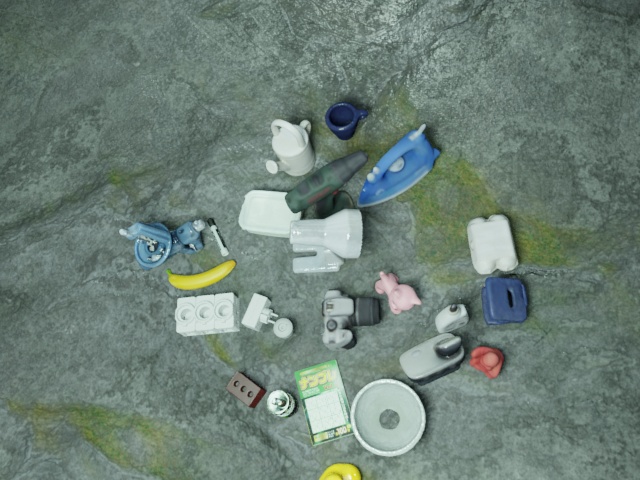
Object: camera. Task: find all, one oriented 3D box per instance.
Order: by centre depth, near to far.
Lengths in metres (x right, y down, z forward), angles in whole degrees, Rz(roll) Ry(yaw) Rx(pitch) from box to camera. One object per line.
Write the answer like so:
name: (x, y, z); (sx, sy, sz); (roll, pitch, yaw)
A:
camera: (0.076, 0.189, 1.386); (0.136, 0.101, 0.143); (-3, 69, 9)

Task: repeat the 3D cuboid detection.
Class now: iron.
iron: (0.190, -0.194, 1.490); (0.258, 0.142, 0.118); (-41, 68, -7)

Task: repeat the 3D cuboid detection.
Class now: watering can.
watering can: (-0.079, -0.251, 1.530); (0.100, 0.194, 0.173); (7, 71, 13)

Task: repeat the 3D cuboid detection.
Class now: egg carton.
egg carton: (0.422, 0.011, 1.411); (0.107, 0.069, 0.150); (-9, 68, 6)

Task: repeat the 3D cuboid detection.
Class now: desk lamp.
desk lamp: (0.013, 0.005, 1.406); (0.203, 0.214, 0.118); (-5, 68, 8)

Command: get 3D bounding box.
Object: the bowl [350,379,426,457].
bowl: (0.155, 0.405, 1.304); (0.167, 0.075, 0.167); (-3, 69, 9)

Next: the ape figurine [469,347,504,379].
ape figurine: (0.385, 0.275, 1.304); (0.076, 0.092, 0.077); (-19, 67, 3)

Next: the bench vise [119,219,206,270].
bench vise: (-0.412, -0.017, 1.484); (0.207, 0.220, 0.121); (-41, 68, -7)

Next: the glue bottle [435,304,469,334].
glue bottle: (0.305, 0.172, 1.314); (0.078, 0.173, 0.037); (-20, 67, 2)

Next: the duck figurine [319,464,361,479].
duck figurine: (0.039, 0.537, 1.268); (0.104, 0.086, 0.077); (-24, 67, 0)

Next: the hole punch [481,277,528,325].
hole punch: (0.436, 0.141, 1.347); (0.101, 0.091, 0.108); (-5, 69, 8)

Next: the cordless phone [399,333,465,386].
cordless phone: (0.253, 0.257, 1.284); (0.147, 0.185, 0.094); (-28, 67, -1)

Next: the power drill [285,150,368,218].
power drill: (0.027, -0.124, 1.456); (0.229, 0.209, 0.075); (-29, 67, -2)

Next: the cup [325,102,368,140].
cup: (0.078, -0.323, 1.584); (0.117, 0.095, 0.091); (-12, 68, 5)

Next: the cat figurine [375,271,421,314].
cat figurine: (0.186, 0.126, 1.382); (0.067, 0.118, 0.127); (-37, 68, -5)
